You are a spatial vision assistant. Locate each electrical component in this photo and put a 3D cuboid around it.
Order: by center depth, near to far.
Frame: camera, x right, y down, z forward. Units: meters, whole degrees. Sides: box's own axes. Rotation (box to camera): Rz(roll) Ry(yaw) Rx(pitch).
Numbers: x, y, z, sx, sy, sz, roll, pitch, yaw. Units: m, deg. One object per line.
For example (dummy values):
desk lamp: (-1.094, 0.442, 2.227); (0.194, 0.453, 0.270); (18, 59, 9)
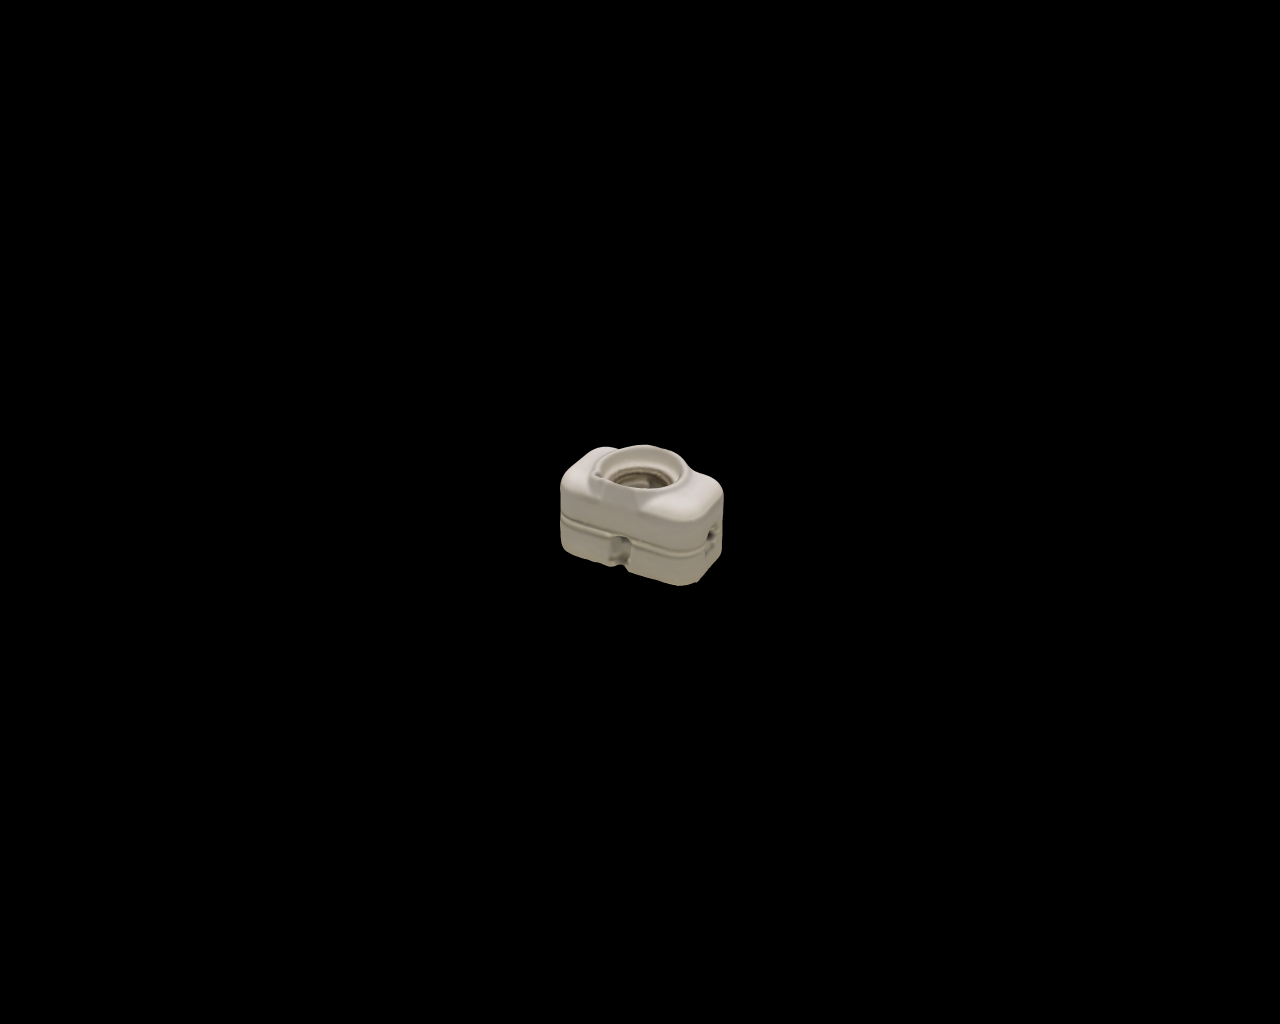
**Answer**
electrical component: (0.001, -0.003, 0.650); (0.095, 0.059, 0.054); (17, 36, 24)
